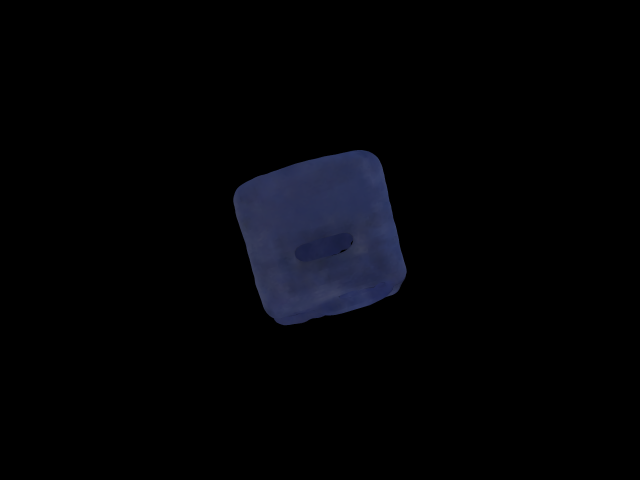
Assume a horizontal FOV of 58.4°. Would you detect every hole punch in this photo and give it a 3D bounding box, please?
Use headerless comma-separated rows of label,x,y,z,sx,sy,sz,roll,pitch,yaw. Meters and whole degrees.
hole punch,0.004,0.001,0.400,0.108,0.091,0.101,-17,74,-5
